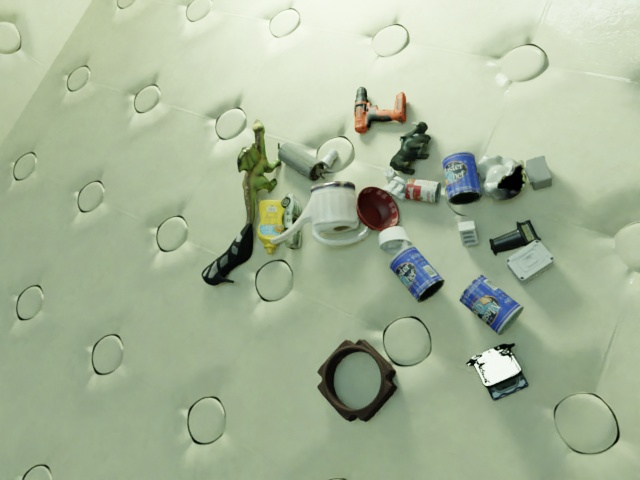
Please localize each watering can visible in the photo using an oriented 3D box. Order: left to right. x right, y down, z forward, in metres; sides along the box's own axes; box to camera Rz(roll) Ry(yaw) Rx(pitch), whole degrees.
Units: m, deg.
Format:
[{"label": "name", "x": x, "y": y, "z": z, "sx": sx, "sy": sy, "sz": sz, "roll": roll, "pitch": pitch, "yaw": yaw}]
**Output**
[{"label": "watering can", "x": 0.005, "y": -0.086, "z": 1.715, "sx": 0.348, "sy": 0.102, "sz": 0.228, "roll": -3, "pitch": 69, "yaw": 0}]

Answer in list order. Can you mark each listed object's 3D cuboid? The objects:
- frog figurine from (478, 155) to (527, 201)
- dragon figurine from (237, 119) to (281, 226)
[{"label": "frog figurine", "x": 0.546, "y": -0.193, "z": 1.581, "sx": 0.137, "sy": 0.121, "sz": 0.161, "roll": -60, "pitch": 26, "yaw": 2}, {"label": "dragon figurine", "x": -0.247, "y": -0.235, "z": 1.821, "sx": 0.122, "sy": 0.239, "sz": 0.417, "roll": 5, "pitch": 70, "yaw": 18}]
